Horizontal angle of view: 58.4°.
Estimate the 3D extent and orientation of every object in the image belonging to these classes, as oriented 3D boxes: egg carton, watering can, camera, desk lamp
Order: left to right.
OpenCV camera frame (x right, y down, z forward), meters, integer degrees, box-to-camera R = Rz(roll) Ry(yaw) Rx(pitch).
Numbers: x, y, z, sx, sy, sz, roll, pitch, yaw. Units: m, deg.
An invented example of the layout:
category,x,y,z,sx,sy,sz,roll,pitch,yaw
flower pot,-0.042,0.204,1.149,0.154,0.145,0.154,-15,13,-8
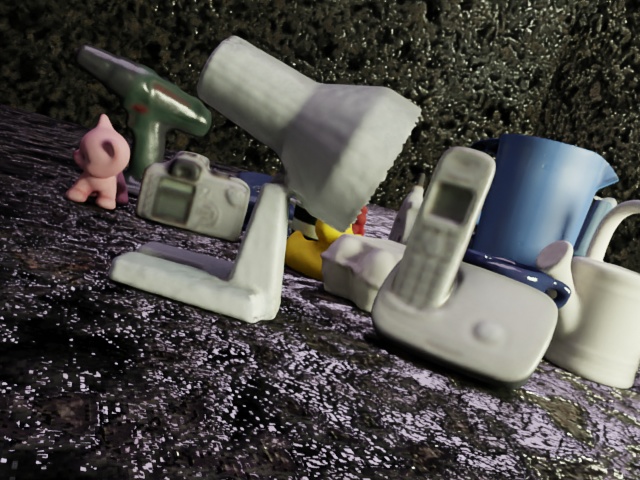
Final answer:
category,x,y,z,sx,sy,sz,roll,pitch,yaw
camera,-0.171,-0.070,0.814,0.143,0.101,0.136,15,7,-7
desk lamp,-0.041,-0.045,0.475,0.203,0.213,0.118,16,7,-2
egg carton,0.075,0.040,0.658,0.107,0.069,0.151,22,9,39
watering can,0.312,0.049,0.617,0.173,0.194,0.100,10,10,-40

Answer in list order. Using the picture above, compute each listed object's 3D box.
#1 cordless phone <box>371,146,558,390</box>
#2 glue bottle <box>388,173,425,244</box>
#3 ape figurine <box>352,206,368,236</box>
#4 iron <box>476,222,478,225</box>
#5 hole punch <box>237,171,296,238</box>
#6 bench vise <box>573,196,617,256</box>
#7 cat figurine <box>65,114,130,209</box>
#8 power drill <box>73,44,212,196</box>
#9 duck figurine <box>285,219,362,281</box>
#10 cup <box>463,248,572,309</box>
category,x,y,z,sx,sy,sz,roll,pitch,yaw
cordless phone,0.136,0.019,0.490,0.147,0.185,0.094,19,8,22
glue bottle,0.179,-0.049,1.140,0.037,0.173,0.078,14,8,-16
ape figurine,0.056,-0.026,1.010,0.075,0.092,0.078,22,10,39
iron,0.300,0.006,1.116,0.118,0.141,0.259,23,10,42
hole punch,-0.090,-0.059,0.946,0.109,0.091,0.101,14,8,-19
bench vise,0.451,0.030,0.960,0.121,0.220,0.208,19,8,19
cat figurine,-0.285,-0.105,0.759,0.067,0.118,0.127,15,8,-10
power drill,-0.298,-0.180,0.929,0.230,0.208,0.075,11,9,-34
duck figurine,0.007,0.003,0.719,0.104,0.086,0.078,21,9,30
cup,0.187,0.069,0.585,0.117,0.095,0.092,17,7,2
